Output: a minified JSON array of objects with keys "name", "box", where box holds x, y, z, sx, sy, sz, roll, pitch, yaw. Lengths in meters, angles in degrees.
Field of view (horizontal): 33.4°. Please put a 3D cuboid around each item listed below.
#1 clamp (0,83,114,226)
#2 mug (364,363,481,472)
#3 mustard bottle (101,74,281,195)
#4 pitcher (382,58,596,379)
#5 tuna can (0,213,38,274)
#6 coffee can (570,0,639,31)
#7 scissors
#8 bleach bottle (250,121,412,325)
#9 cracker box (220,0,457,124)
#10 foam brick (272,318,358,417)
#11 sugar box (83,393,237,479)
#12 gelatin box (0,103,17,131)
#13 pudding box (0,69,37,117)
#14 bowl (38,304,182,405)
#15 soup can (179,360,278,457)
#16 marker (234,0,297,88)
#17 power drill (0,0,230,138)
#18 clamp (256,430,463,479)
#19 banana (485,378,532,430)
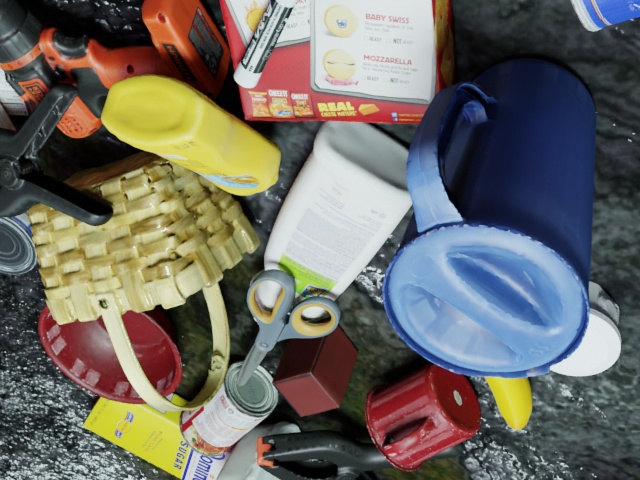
[{"name":"clamp","box":[-0.250,-0.053,0.916,0.172,0.039,0.120,-18,91,35]},{"name":"mug","box":[0.099,0.174,1.042,0.082,0.117,0.093,-34,89,32]},{"name":"mustard bottle","box":[-0.086,-0.077,0.879,0.096,0.058,0.191,11,173,29]},{"name":"pitcher","box":[0.130,-0.036,0.761,0.145,0.242,0.149,20,133,3]},{"name":"tuna can","box":[-0.320,-0.006,1.092,0.086,0.033,0.086,10,131,12]},{"name":"coffee can","box":[0.229,-0.202,0.679,0.140,0.102,0.102,-12,124,28]},{"name":"scissors","box":[-0.033,0.097,1.021,0.096,0.016,0.202,14,141,6]},{"name":"bleach bottle","box":[-0.006,0.001,0.967,0.102,0.068,0.251,31,135,-5]},{"name":"cracker box","box":[0.011,-0.193,0.789,0.164,0.072,0.214,3,129,17]},{"name":"foam brick","box":[-0.004,0.127,1.061,0.053,0.078,0.051,-20,120,35]},{"name":"sugar box","box":[-0.174,0.221,1.224,0.176,0.048,0.093,31,132,-6]},{"name":"gelatin box","box":[-0.319,-0.110,0.956,0.073,0.030,0.089,-5,131,23]},{"name":"pudding box","box":[-0.302,-0.165,0.948,0.090,0.039,0.113,4,133,17]},{"name":"bowl","box":[-0.212,0.099,1.127,0.162,0.055,0.162,10,131,12]},{"name":"soup can","box":[-0.099,0.181,1.148,0.068,0.068,0.102,36,131,-11]},{"name":"marker","box":[-0.033,-0.159,0.770,0.020,0.020,0.121,28,132,-5]},{"name":"power drill","box":[-0.183,-0.163,0.872,0.188,0.057,0.184,-4,145,25]},{"name":"clamp","box":[0.036,0.235,1.132,0.209,0.036,0.165,19,133,-25]},{"name":"banana","box":[0.153,0.111,1.021,0.197,0.037,0.070,45,145,-17]}]
